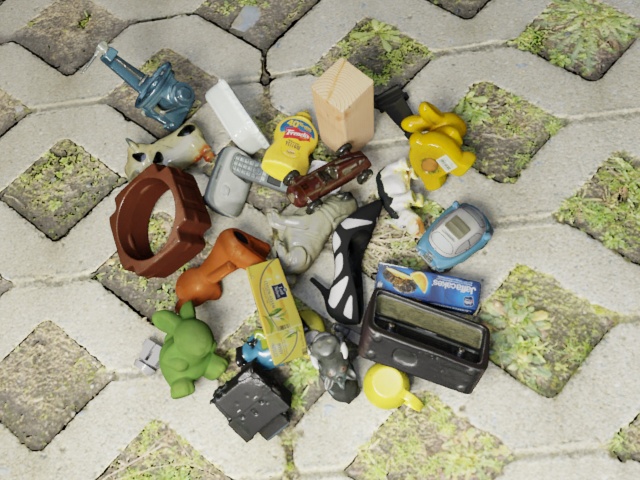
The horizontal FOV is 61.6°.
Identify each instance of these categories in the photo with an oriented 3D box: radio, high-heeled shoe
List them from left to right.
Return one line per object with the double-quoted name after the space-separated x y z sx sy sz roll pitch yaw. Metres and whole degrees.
0.084 0.042 1.058 0.145 0.086 0.248 35 86 31 "high-heeled shoe"
0.188 0.183 0.982 0.230 0.073 0.131 18 32 6 "radio"

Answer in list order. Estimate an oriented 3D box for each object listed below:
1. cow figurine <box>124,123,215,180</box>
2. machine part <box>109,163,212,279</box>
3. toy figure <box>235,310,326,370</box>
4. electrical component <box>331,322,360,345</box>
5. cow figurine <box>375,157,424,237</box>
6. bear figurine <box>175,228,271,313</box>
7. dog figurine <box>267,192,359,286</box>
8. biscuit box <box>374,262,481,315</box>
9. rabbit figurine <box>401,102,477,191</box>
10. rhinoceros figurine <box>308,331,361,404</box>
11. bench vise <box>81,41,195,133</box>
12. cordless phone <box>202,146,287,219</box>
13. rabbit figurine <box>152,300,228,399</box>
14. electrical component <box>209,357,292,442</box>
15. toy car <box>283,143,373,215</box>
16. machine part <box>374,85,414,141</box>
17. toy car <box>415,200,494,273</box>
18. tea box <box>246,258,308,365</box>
-0.349 -0.194 1.201 0.195 0.085 0.127 -31 77 -2 "cow figurine"
-0.329 -0.037 1.106 0.201 0.087 0.201 -35 65 21 "machine part"
-0.075 0.196 1.042 0.180 0.082 0.089 -19 70 2 "toy figure"
0.067 0.188 1.038 0.094 0.063 0.021 29 83 -4 "electrical component"
0.162 -0.079 1.115 0.098 0.068 0.167 -18 65 29 "cow figurine"
-0.201 0.074 1.090 0.196 0.132 0.120 -51 27 14 "bear figurine"
-0.002 -0.005 1.099 0.191 0.121 0.172 -8 96 -13 "dog figurine"
0.209 0.096 1.056 0.203 0.062 0.059 10 74 9 "biscuit box"
0.248 -0.212 1.134 0.162 0.122 0.173 40 54 -5 "rabbit figurine"
0.024 0.229 0.968 0.073 0.190 0.112 -17 45 1 "rhinoceros figurine"
-0.382 -0.337 1.169 0.129 0.240 0.224 -58 34 -7 "bench vise"
-0.148 -0.107 1.161 0.184 0.088 0.146 18 72 -8 "cordless phone"
-0.237 0.190 0.999 0.121 0.170 0.159 -17 67 -31 "rabbit figurine"
-0.118 0.302 0.993 0.115 0.058 0.134 -42 98 11 "electrical component"
0.021 -0.127 1.067 0.202 0.053 0.089 -31 74 -24 "toy car"
0.179 -0.286 1.205 0.084 0.039 0.139 -23 69 -8 "machine part"
0.269 -0.015 1.069 0.162 0.102 0.109 -36 71 -9 "toy car"
-0.080 0.129 0.985 0.068 0.098 0.170 -16 43 -8 "tea box"
